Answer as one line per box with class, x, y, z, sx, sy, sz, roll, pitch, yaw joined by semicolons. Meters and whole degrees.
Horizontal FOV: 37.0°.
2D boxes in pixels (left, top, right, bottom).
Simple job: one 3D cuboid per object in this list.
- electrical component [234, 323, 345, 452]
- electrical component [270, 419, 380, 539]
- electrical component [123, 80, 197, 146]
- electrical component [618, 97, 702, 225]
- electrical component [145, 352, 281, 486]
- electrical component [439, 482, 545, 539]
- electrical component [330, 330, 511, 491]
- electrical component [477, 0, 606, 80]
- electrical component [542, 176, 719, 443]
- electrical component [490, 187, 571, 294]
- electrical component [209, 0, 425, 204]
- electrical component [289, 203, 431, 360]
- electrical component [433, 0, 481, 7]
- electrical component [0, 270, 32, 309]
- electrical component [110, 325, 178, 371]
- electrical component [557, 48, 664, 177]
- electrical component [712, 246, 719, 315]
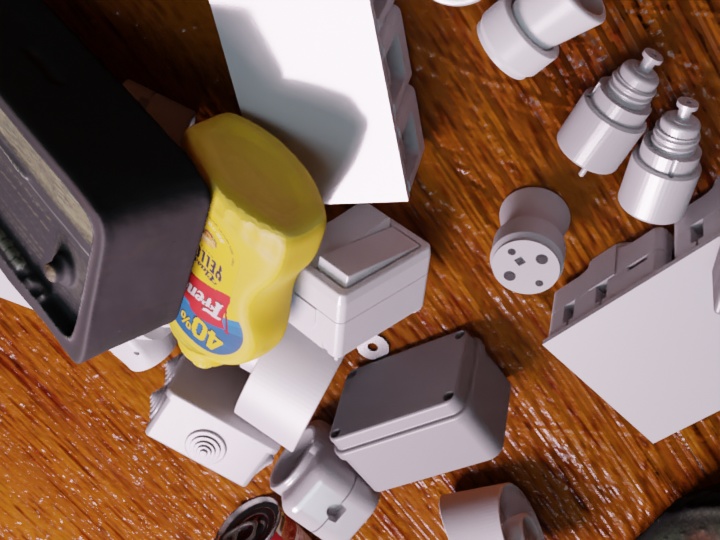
electrical component;-0.047;0.062;0.737;0.060;0.108;0.108;28;130;1
electrical component;-0.028;0.156;0.807;0.059;0.095;0.053;38;97;-14
electrical component;-0.134;-0.085;0.678;0.047;0.055;0.055;22;130;-6
electrical component;0.175;-0.062;0.614;0.040;0.040;0.078;14;130;6
electrical component;-0.101;0.099;0.785;0.100;0.099;0.048;31;118;-10
electrical component;0.102;0.211;0.817;0.064;0.099;0.099;-23;118;23
electrical component;0.042;0.099;0.755;0.113;0.078;0.057;-23;121;30
electrical component;0.097;-0.135;0.577;0.045;0.045;0.055;41;127;-17
electrical component;0.218;0.015;0.650;0.105;0.060;0.186;41;127;-16
electrical component;0.105;-0.018;0.660;0.045;0.055;0.045;8;129;10
electrical component;-0.021;-0.117;0.614;0.089;0.061;0.150;-1;127;17
electrical component;0.000;0.000;0.684;0.062;0.096;0.061;35;138;31
electrical component;0.053;-0.170;0.560;0.055;0.047;0.055;8;129;10
electrical component;-0.239;-0.029;0.737;0.113;0.078;0.057;21;133;0
electrical component;-0.159;0.032;0.775;0.079;0.043;0.077;-2;129;44
electrical component;0.143;-0.089;0.602;0.040;0.040;0.078;26;130;-5
electrical component;0.221;0.011;0.554;0.066;0.076;0.047;10;129;9
